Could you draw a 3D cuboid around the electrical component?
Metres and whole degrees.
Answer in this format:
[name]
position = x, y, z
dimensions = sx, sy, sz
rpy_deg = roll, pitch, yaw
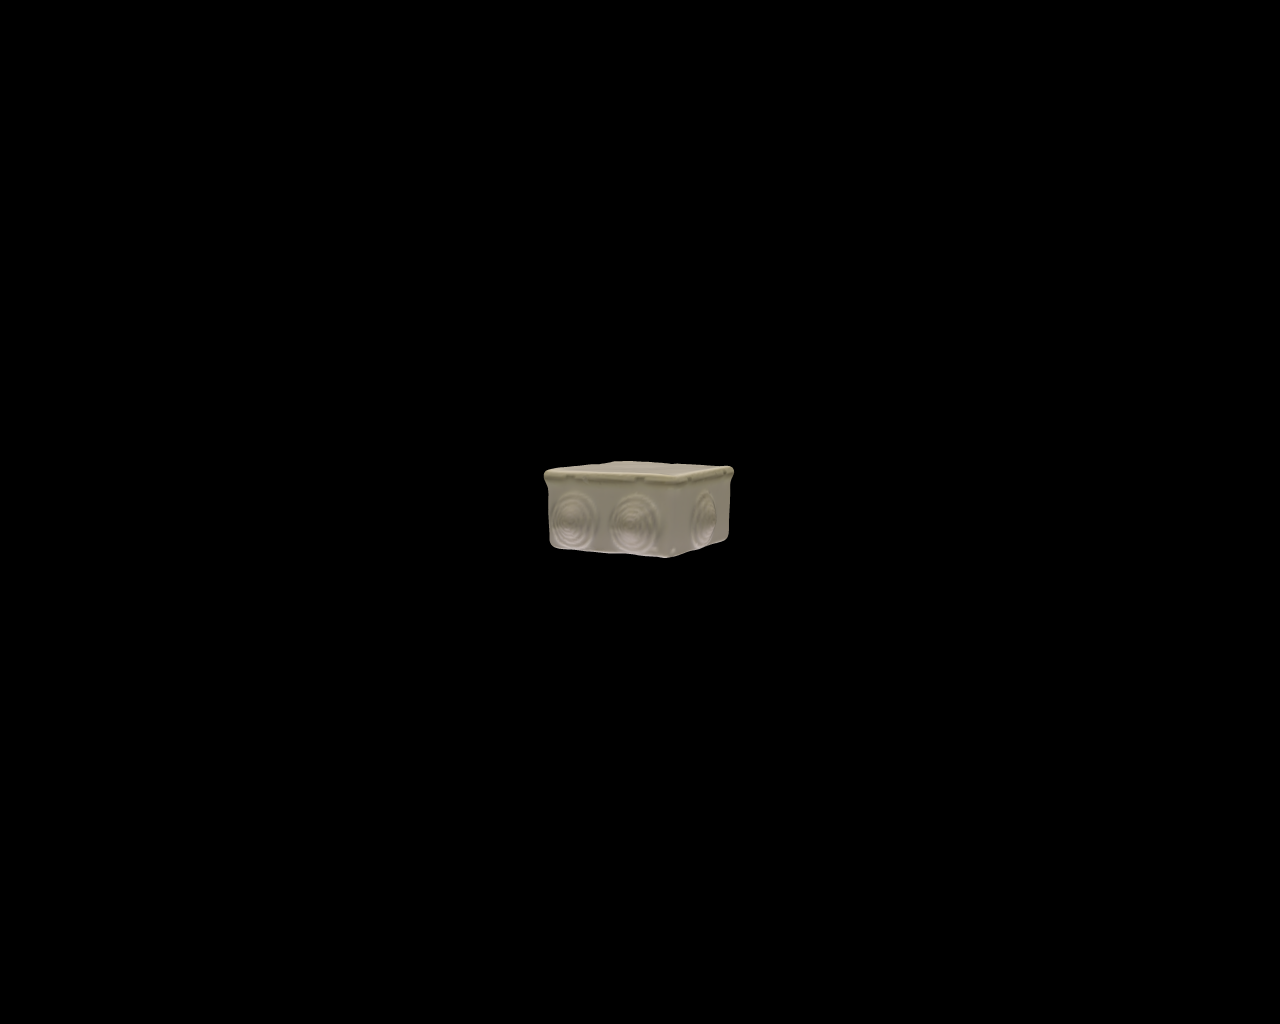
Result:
[electrical component]
position = 0.001, -0.003, 0.650
dimensions = 0.100, 0.048, 0.100
rpy_deg = 4, 8, 29
